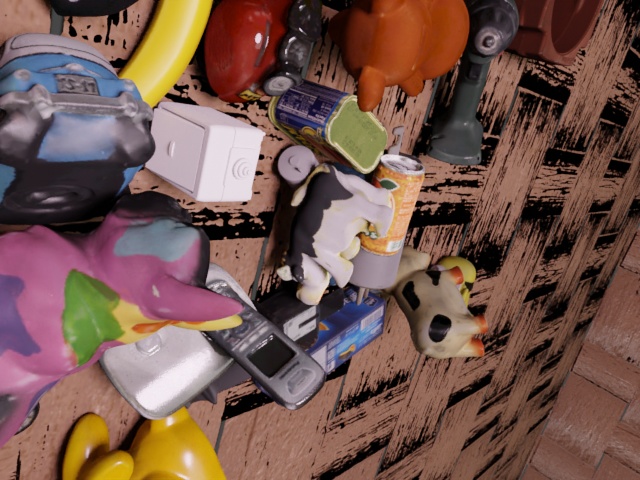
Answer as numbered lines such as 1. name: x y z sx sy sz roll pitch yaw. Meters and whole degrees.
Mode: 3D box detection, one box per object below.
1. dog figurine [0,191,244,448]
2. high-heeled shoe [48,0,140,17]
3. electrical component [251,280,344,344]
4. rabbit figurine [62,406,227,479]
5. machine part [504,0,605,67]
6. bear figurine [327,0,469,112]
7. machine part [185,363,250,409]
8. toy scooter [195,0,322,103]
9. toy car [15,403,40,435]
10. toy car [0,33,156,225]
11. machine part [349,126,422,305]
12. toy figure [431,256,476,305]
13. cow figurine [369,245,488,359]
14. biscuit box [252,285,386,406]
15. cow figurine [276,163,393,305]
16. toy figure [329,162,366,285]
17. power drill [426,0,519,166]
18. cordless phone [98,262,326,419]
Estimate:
1. dog figurine: -0.157 0.060 0.323 0.108 0.219 0.191 112 -18 -71
2. high-heeled shoe: -0.169 -0.252 0.287 0.145 0.086 0.248 -31 123 14
3. electrical component: -0.027 0.087 0.667 0.119 0.048 0.074 -31 134 -34
4. rabbit figurine: -0.187 0.250 0.524 0.173 0.122 0.162 -32 130 -32
5. machine part: 0.338 -0.363 0.774 0.201 0.087 0.200 -11 122 -48
6. bear figurine: 0.057 -0.188 0.492 0.196 0.132 0.120 -31 135 -48
7. machine part: -0.105 0.139 0.588 0.139 0.039 0.084 -23 129 -6
8. toy scooter: -0.025 -0.187 0.418 0.075 0.135 0.183 5 110 -52
9. toy car: -0.195 0.066 0.419 0.202 0.089 0.053 -46 145 -19
10. toy car: -0.172 -0.073 0.339 0.109 0.162 0.103 -7 75 -35
11. machine part: 0.077 -0.026 0.691 0.079 0.079 0.243 -15 122 -44
12. toy figure: 0.226 0.115 0.958 0.089 0.082 0.180 -36 133 -58
13. cow figurine: 0.143 0.082 0.762 0.127 0.195 0.085 -8 132 -6
14. biscuit box: 0.003 0.134 0.720 0.203 0.063 0.059 -27 131 -37
15. cow figurine: -0.002 0.000 0.575 0.167 0.098 0.068 -54 -165 33
16. toy figure: 0.019 -0.016 0.647 0.064 0.058 0.154 -9 125 -34
17. power drill: 0.182 -0.196 0.653 0.232 0.086 0.207 -69 162 -47
18. cordless phone: -0.097 0.116 0.489 0.146 0.184 0.088 -38 142 -28
